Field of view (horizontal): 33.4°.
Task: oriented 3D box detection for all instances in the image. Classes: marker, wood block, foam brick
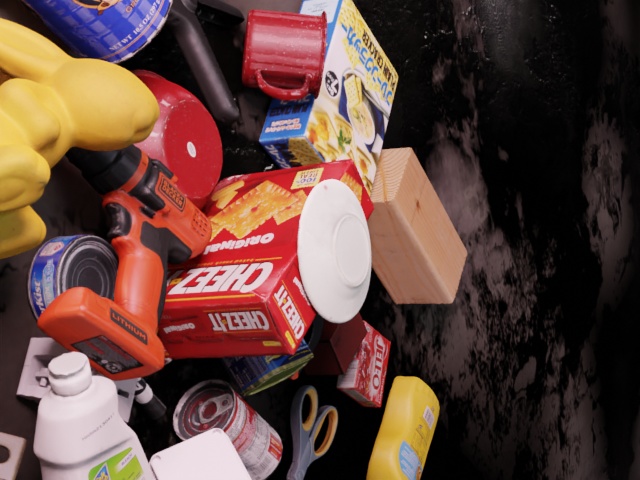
[{"bbox_3d":[-0.171,0.121,0.952,0.121,0.020,0.020,61,39,-37],"label":"marker"},{"bbox_3d":[0.107,-0.014,1.372,0.206,0.090,0.090,57,43,-40],"label":"wood block"},{"bbox_3d":[0.012,0.112,1.234,0.078,0.051,0.053,-55,131,-47],"label":"foam brick"}]

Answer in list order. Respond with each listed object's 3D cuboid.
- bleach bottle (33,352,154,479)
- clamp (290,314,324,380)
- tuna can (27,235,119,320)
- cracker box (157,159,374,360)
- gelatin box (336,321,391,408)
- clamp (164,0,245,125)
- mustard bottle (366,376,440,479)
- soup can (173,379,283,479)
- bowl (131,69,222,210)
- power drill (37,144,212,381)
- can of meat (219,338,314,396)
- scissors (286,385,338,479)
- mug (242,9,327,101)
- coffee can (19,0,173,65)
[{"bbox_3d":[-0.171,0.196,0.848,0.102,0.068,0.251,-46,138,-50],"label":"bleach bottle"},{"bbox_3d":[-0.013,0.065,1.164,0.120,0.039,0.171,-10,116,-46],"label":"clamp"},{"bbox_3d":[-0.202,0.038,0.894,0.086,0.034,0.086,12,76,-59],"label":"tuna can"},{"bbox_3d":[-0.064,0.015,1.005,0.072,0.164,0.213,64,37,-28],"label":"cracker box"},{"bbox_3d":[0.056,0.154,1.324,0.073,0.030,0.089,42,52,-50],"label":"gelatin box"},{"bbox_3d":[-0.133,-0.216,1.013,0.209,0.036,0.164,43,33,-47],"label":"clamp"},{"bbox_3d":[0.101,0.276,1.359,0.096,0.058,0.191,63,37,-42],"label":"mustard bottle"},{"bbox_3d":[-0.088,0.189,1.039,0.102,0.069,0.068,53,44,-44],"label":"soup can"},{"bbox_3d":[-0.139,-0.082,0.995,0.161,0.055,0.162,11,77,-58],"label":"bowl"},{"bbox_3d":[-0.166,0.004,0.864,0.184,0.057,0.187,44,41,-37],"label":"power drill"},{"bbox_3d":[-0.062,0.103,1.069,0.084,0.058,0.101,57,28,11],"label":"can of meat"},{"bbox_3d":[-0.030,0.242,1.182,0.201,0.016,0.096,-52,129,-49],"label":"scissors"},{"bbox_3d":[-0.039,-0.189,1.117,0.093,0.081,0.117,103,-10,-52],"label":"mug"},{"bbox_3d":[-0.200,-0.221,0.860,0.140,0.103,0.102,44,50,-49],"label":"coffee can"}]
